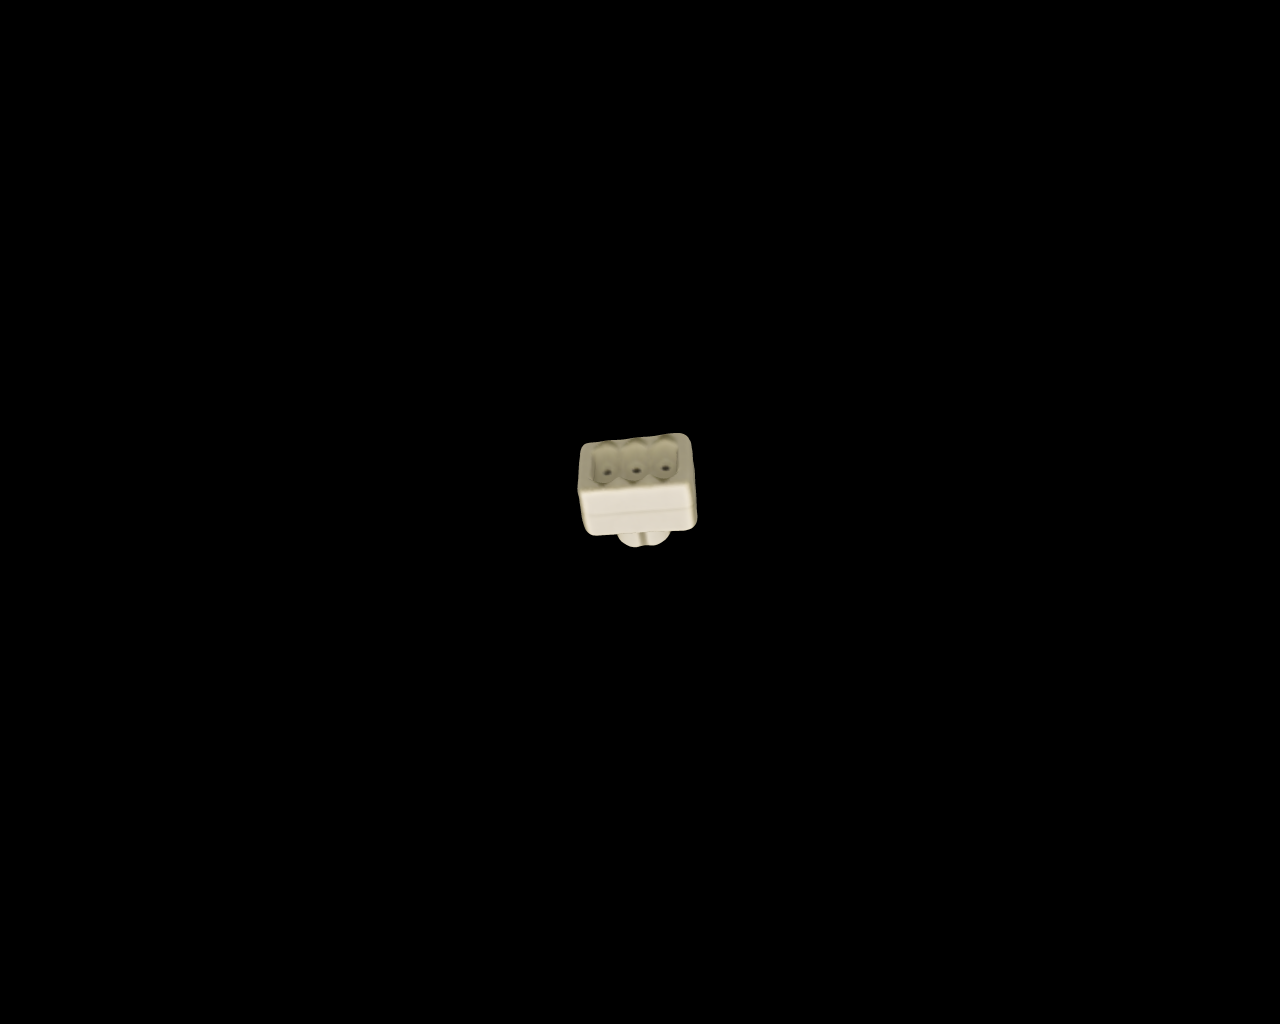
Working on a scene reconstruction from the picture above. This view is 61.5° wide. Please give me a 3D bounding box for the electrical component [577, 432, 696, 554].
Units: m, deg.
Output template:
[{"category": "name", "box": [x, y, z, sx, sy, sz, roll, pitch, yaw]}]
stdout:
[{"category": "electrical component", "box": [0.001, -0.003, 0.650, 0.066, 0.076, 0.047, -4, 44, 4]}]
